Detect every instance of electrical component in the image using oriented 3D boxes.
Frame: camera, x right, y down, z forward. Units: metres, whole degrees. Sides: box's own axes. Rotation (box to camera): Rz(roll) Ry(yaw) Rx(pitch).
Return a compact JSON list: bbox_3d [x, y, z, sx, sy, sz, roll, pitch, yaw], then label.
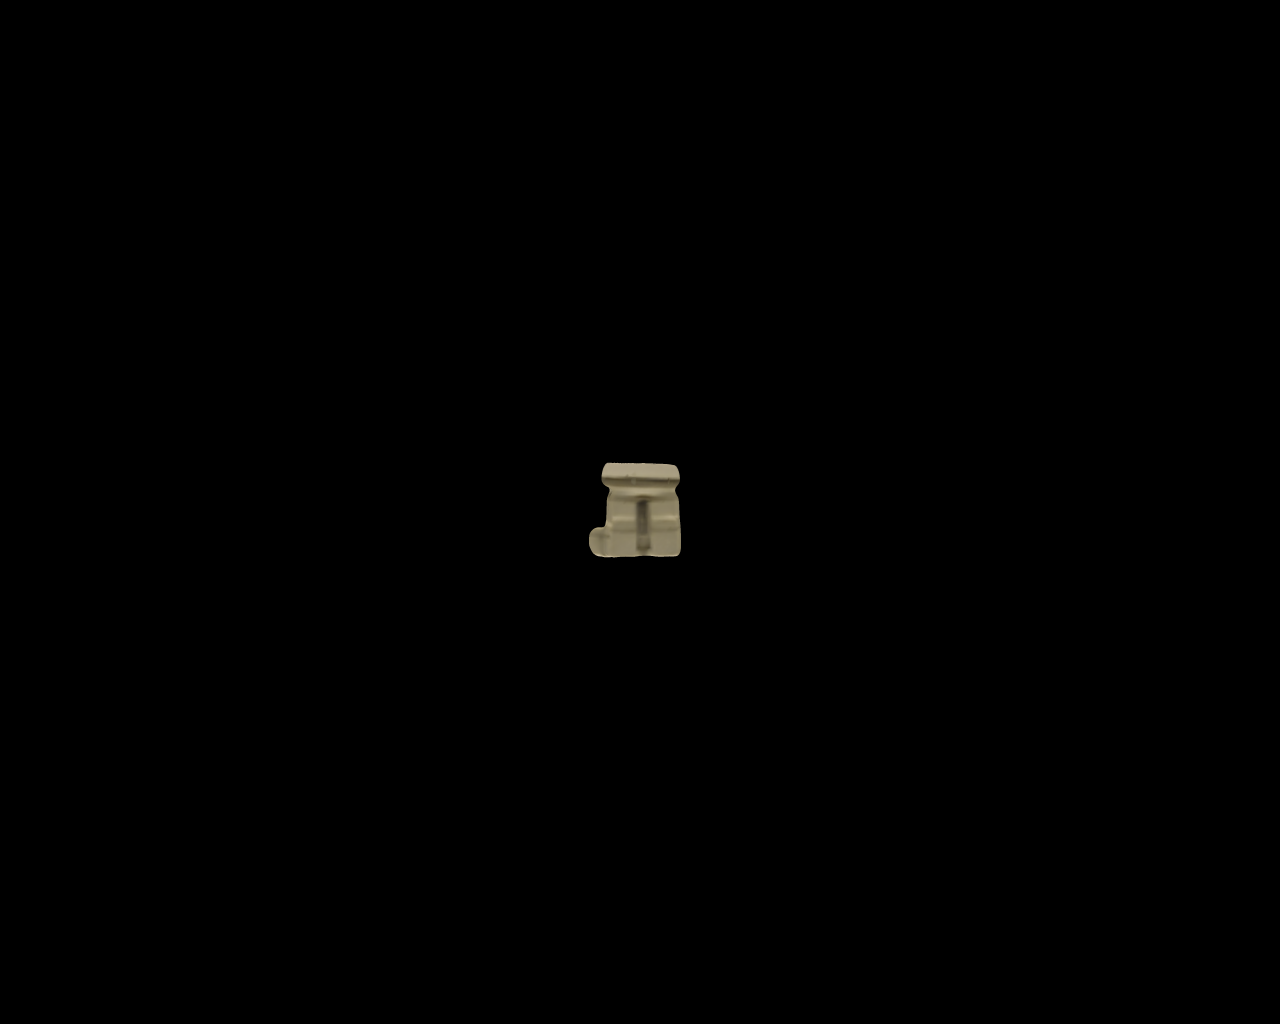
[{"bbox_3d":[0.001,-0.003,0.650,0.066,0.055,0.048,0,4,-7],"label":"electrical component"}]
